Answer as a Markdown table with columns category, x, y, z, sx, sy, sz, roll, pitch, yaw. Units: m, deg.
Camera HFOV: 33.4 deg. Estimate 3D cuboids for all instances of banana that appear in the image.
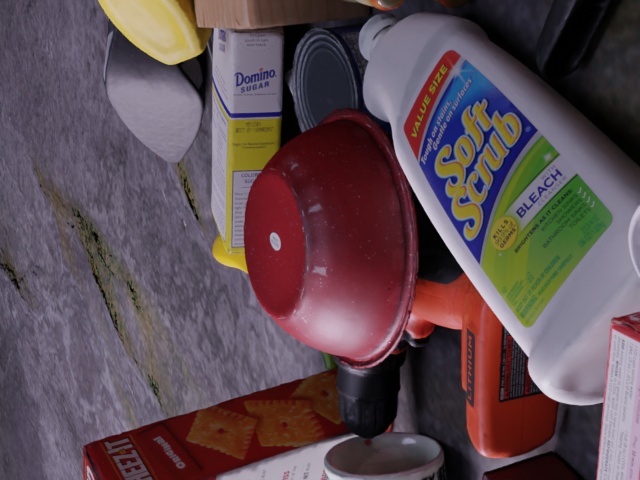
| category | x | y | z | sx | sy | sz | roll | pitch | yaw |
| --- | --- | --- | --- | --- | --- | --- | --- | --- | --- |
| banana | -0.043 | 0.029 | 0.865 | 0.198 | 0.037 | 0.070 | 43 | 135 | 48 |

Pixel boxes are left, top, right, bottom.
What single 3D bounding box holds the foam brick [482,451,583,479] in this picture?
| category | x | y | z | sx | sy | sz | roll | pitch | yaw |
| --- | --- | --- | --- | --- | --- | --- | --- | --- | --- |
| foam brick | 0.119 | 0.168 | 0.599 | 0.053 | 0.051 | 0.078 | 44 | 138 | 48 |

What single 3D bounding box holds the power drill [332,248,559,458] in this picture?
| category | x | y | z | sx | sy | sz | roll | pitch | yaw |
| --- | --- | --- | --- | --- | --- | --- | --- | --- | --- |
| power drill | 0.065 | 0.061 | 0.649 | 0.188 | 0.057 | 0.184 | 25 | 120 | 57 |

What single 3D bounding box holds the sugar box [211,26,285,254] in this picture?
| category | x | y | z | sx | sy | sz | roll | pitch | yaw |
| --- | --- | --- | --- | --- | --- | --- | --- | --- | --- |
| sugar box | -0.057 | -0.088 | 0.818 | 0.093 | 0.048 | 0.176 | -117 | 29 | -59 |

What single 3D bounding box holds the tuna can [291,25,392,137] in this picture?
| category | x | y | z | sx | sy | sz | roll | pitch | yaw |
| --- | --- | --- | --- | --- | --- | --- | --- | --- | --- |
| tuna can | 0.016 | -0.099 | 0.706 | 0.086 | 0.033 | 0.086 | 33 | 129 | 53 |

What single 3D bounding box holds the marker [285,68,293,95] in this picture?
| category | x | y | z | sx | sy | sz | roll | pitch | yaw |
| --- | --- | --- | --- | --- | --- | --- | --- | --- | --- |
| marker | 0.005 | -0.070 | 0.754 | 0.121 | 0.020 | 0.020 | 66 | 150 | 21 |

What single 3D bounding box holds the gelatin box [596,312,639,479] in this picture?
| category | x | y | z | sx | sy | sz | roll | pitch | yaw |
| --- | --- | --- | --- | --- | --- | --- | --- | --- | --- |
| gelatin box | 0.158 | 0.070 | 0.463 | 0.030 | 0.073 | 0.089 | 31 | 128 | 56 |

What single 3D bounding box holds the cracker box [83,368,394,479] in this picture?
| category | x | y | z | sx | sy | sz | roll | pitch | yaw |
| --- | --- | --- | --- | --- | --- | --- | --- | --- | --- |
| cracker box | -0.060 | 0.194 | 0.771 | 0.072 | 0.213 | 0.164 | 46 | 139 | 44 |

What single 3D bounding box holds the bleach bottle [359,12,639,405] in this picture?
| category | x | y | z | sx | sy | sz | roll | pitch | yaw |
| --- | --- | --- | --- | --- | --- | --- | --- | --- | --- |
| bleach bottle | 0.086 | -0.038 | 0.550 | 0.103 | 0.068 | 0.251 | -54 | 46 | 20 |

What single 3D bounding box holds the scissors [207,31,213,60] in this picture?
| category | x | y | z | sx | sy | sz | roll | pitch | yaw |
| --- | --- | --- | --- | --- | --- | --- | --- | --- | --- |
| scissors | -0.115 | -0.234 | 0.850 | 0.016 | 0.096 | 0.202 | 5 | 104 | 33 |

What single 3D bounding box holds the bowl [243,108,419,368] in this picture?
| category | x | y | z | sx | sy | sz | roll | pitch | yaw |
| --- | --- | --- | --- | --- | --- | --- | --- | --- | --- |
| bowl | -0.004 | 0.001 | 0.652 | 0.162 | 0.055 | 0.162 | 16 | 108 | 61 |

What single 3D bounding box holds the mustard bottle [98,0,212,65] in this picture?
| category | x | y | z | sx | sy | sz | roll | pitch | yaw |
| --- | --- | --- | --- | --- | --- | --- | --- | --- | --- |
| mustard bottle | -0.102 | -0.225 | 0.780 | 0.058 | 0.096 | 0.191 | -15 | 44 | 32 |

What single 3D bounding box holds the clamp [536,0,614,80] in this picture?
| category | x | y | z | sx | sy | sz | roll | pitch | yaw |
| --- | --- | --- | --- | --- | --- | --- | --- | --- | --- |
| clamp | 0.149 | -0.157 | 0.429 | 0.165 | 0.036 | 0.210 | 29 | 126 | 55 |

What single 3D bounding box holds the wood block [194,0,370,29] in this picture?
| category | x | y | z | sx | sy | sz | roll | pitch | yaw |
| --- | --- | --- | --- | --- | --- | --- | --- | --- | --- |
| wood block | -0.033 | -0.243 | 0.682 | 0.091 | 0.090 | 0.206 | 22 | 120 | 59 |
